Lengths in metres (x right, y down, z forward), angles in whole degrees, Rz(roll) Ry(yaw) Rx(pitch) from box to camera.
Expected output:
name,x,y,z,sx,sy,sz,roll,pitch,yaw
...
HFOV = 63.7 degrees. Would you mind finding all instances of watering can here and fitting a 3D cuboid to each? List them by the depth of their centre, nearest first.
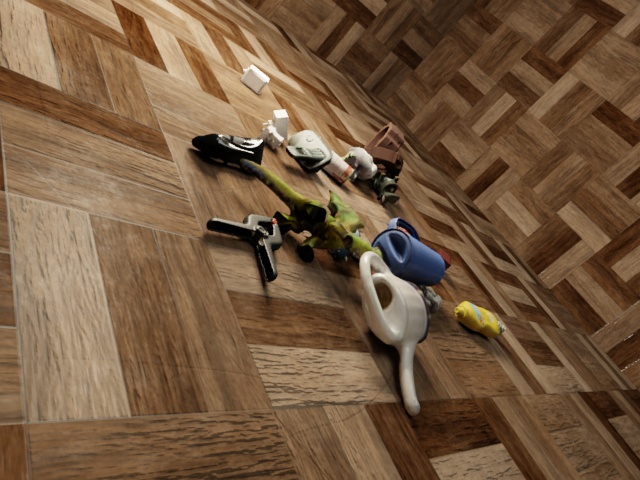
name,x,y,z,sx,sy,sz,roll,pitch,yaw
watering can,0.170,0.190,1.107,0.103,0.353,0.223,-27,-24,24

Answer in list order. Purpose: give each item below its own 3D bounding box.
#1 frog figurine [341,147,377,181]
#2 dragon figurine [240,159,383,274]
name,x,y,z,sx,sy,sz,roll,pitch,yaw
frog figurine,0.159,-0.276,1.904,0.160,0.121,0.139,-1,28,-46
dragon figurine,0.004,-0.062,1.232,0.120,0.412,0.245,-45,-9,24
